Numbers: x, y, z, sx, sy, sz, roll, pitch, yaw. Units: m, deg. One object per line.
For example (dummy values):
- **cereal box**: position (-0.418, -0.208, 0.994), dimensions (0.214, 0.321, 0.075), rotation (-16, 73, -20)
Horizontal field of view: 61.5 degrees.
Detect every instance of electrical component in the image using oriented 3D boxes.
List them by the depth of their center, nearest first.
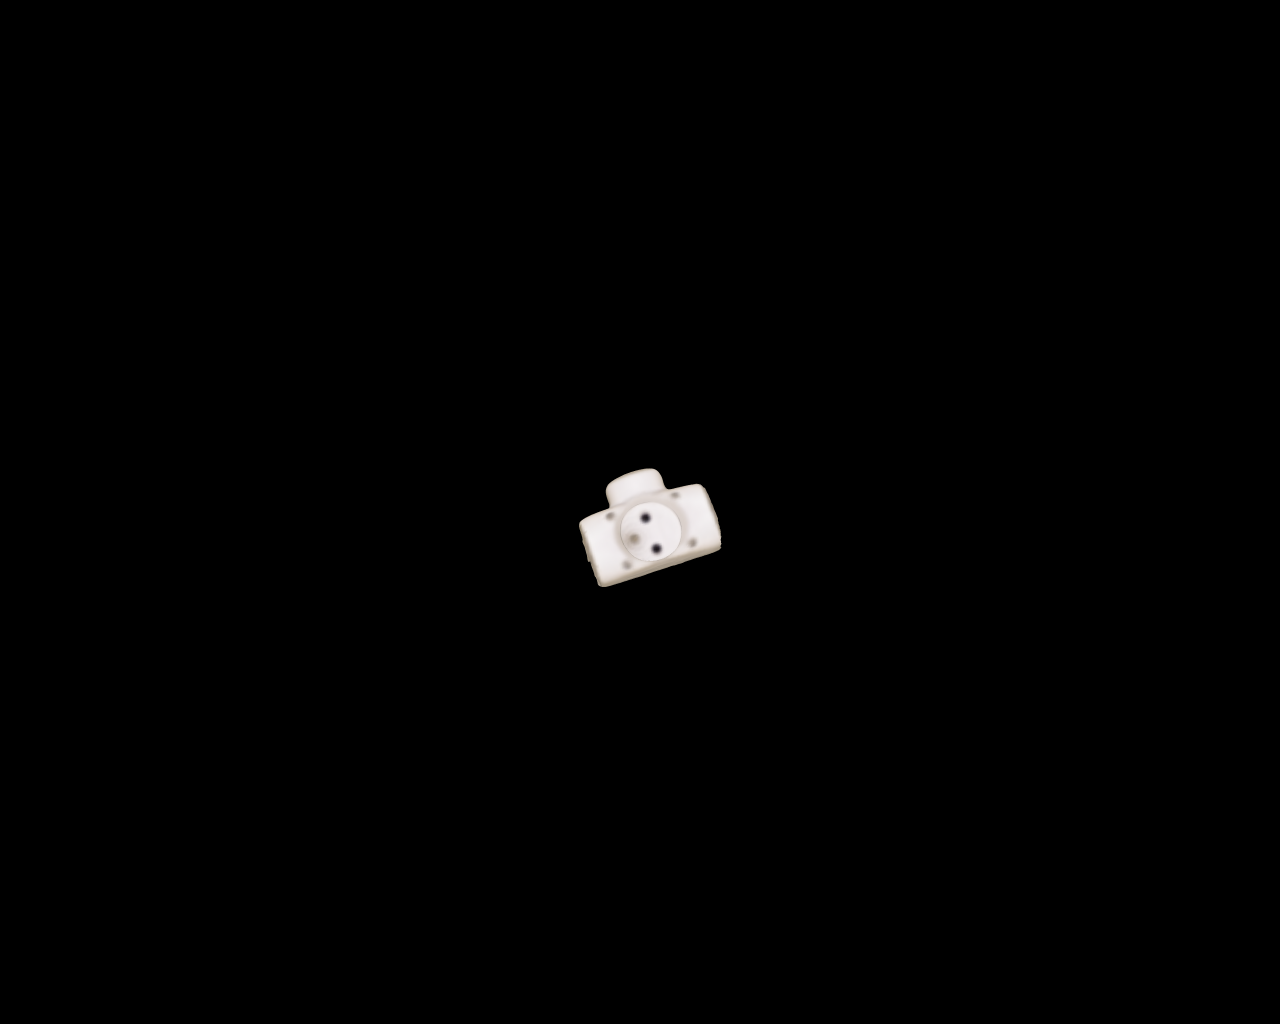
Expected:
- **electrical component**: position (0.001, -0.003, 0.650), dimensions (0.077, 0.079, 0.044), rotation (-18, -11, -4)
